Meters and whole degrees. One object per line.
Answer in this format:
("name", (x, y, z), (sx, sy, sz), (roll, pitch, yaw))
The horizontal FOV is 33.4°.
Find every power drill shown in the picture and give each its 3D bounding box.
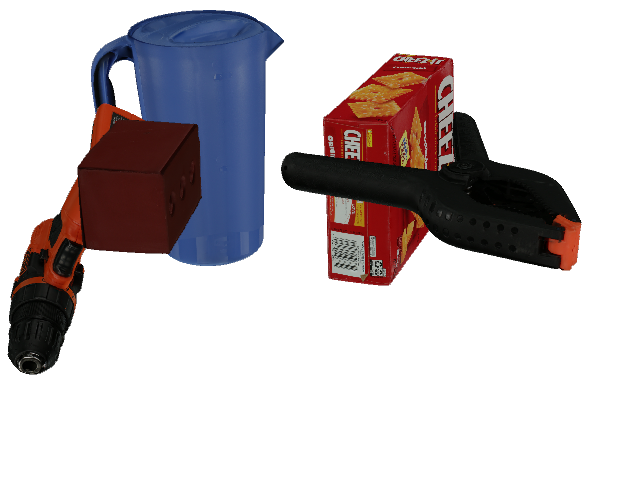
("power drill", (-0.197, -0.004, 0.866), (0.057, 0.188, 0.184), (25, 28, -23))

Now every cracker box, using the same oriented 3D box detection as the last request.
("cracker box", (0.073, -0.075, 1.046), (0.072, 0.164, 0.213), (8, 28, 21))

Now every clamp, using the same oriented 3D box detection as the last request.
("clamp", (0.082, -0.032, 0.698), (0.164, 0.036, 0.210), (-14, 30, -23))

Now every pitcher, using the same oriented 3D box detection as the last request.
("pitcher", (-0.126, -0.100, 1.068), (0.149, 0.243, 0.144), (13, 29, 26))

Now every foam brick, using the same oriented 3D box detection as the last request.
("foam brick", (-0.105, -0.033, 0.628), (0.051, 0.053, 0.078), (5, 29, 7))
